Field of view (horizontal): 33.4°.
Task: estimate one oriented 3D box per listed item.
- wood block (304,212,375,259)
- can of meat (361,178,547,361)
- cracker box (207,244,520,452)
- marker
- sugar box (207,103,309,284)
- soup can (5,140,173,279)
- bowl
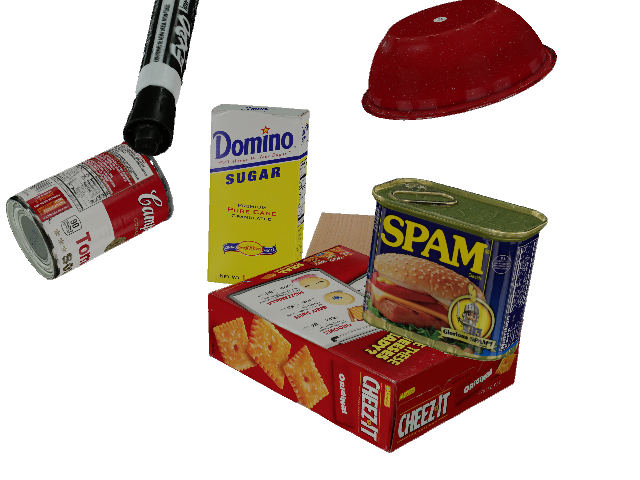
[{"bbox_3d":[0.030,0.046,1.253,0.091,0.090,0.206,4,23,6],"label":"wood block"},{"bbox_3d":[0.076,0.017,0.640,0.102,0.084,0.057,18,23,30],"label":"can of meat"},{"bbox_3d":[0.034,0.083,0.899,0.163,0.072,0.214,-19,30,-41],"label":"cracker box"},{"bbox_3d":[-0.064,-0.077,0.440,0.020,0.020,0.121,1,45,1],"label":"marker"},{"bbox_3d":[-0.062,-0.043,1.058,0.093,0.176,0.048,5,17,10],"label":"sugar box"},{"bbox_3d":[-0.169,-0.023,0.783,0.102,0.068,0.069,-31,16,-29],"label":"soup can"},{"bbox_3d":[0.105,-0.154,0.862,0.162,0.055,0.162,-15,24,6],"label":"bowl"}]
